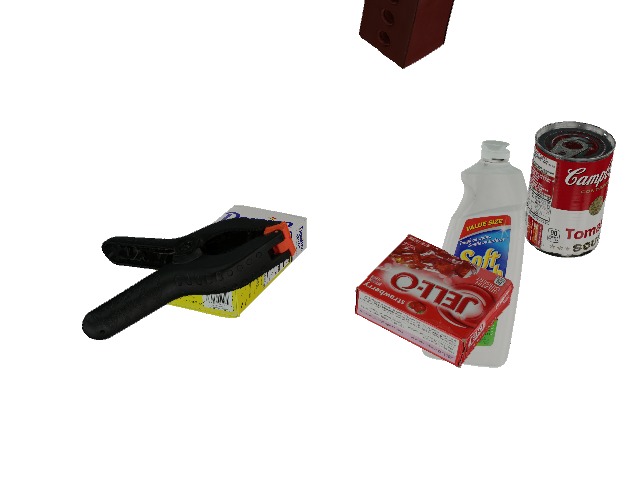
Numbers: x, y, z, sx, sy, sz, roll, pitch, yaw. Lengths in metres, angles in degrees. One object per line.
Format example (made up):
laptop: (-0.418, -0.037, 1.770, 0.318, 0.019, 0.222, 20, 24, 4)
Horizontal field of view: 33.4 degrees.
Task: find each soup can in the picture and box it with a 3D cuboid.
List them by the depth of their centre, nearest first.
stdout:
soup can: (0.218, -0.044, 0.942, 0.068, 0.102, 0.068, 0, 34, 0)

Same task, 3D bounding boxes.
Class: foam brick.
foam brick: (0.069, -0.185, 0.836, 0.051, 0.053, 0.078, -37, -25, -28)

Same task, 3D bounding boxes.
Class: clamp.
clamp: (-0.107, 0.025, 0.832, 0.172, 0.039, 0.120, -12, 39, 17)

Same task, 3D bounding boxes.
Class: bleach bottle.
bleach bottle: (0.176, 0.013, 1.201, 0.103, 0.251, 0.068, 8, 16, 15)

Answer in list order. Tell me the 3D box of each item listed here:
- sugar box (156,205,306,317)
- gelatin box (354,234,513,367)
sugar box: (-0.090, 0.018, 1.136, 0.093, 0.048, 0.176, 11, 30, 20)
gelatin box: (0.080, 0.040, 0.758, 0.089, 0.030, 0.073, 26, 46, 24)
